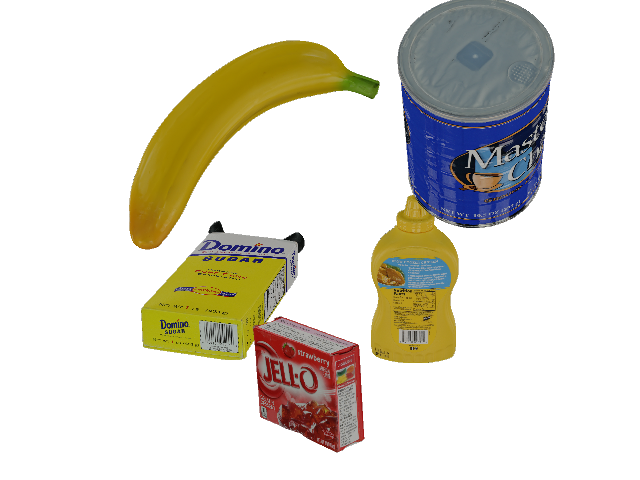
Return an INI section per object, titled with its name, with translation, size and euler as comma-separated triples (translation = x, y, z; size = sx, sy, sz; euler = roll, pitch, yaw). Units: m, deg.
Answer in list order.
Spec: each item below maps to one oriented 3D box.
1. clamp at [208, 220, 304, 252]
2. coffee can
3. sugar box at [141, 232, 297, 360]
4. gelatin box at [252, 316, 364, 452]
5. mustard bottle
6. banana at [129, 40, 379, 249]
[clamp]
translation = -0.086, 0.036, 1.258
size = 0.120, 0.039, 0.171
euler = -2, 40, 10
[coffee can]
translation = 0.110, -0.088, 0.762
size = 0.103, 0.103, 0.140
euler = 0, -30, 8
[sugar box]
translation = -0.087, 0.045, 0.972
size = 0.093, 0.048, 0.176
euler = 7, 26, 12
[gelatin box]
translation = -0.010, 0.101, 0.758
size = 0.030, 0.073, 0.089
euler = -17, 21, -39
[mustard bottle]
translation = 0.104, 0.041, 1.178
size = 0.096, 0.192, 0.058
euler = 1, 25, 6
[banana]
translation = -0.052, -0.072, 0.647
size = 0.197, 0.070, 0.037
euler = -38, -22, -26
